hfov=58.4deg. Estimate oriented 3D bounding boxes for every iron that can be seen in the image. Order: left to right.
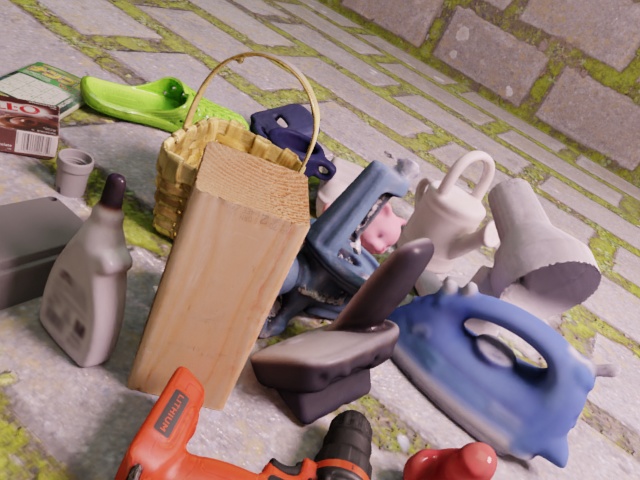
[{"bbox_3d":[0.189,0.123,0.645,0.258,0.141,0.119,35,30,16],"label":"iron"}]

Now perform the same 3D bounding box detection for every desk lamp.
[{"bbox_3d":[0.231,0.040,0.740,0.118,0.213,0.203,13,31,-24],"label":"desk lamp"}]

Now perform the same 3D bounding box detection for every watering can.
[{"bbox_3d":[0.210,-0.046,0.884,0.172,0.194,0.101,40,31,24],"label":"watering can"}]

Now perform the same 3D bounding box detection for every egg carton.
[{"bbox_3d":[0.047,-0.073,0.923,0.107,0.069,0.150,22,29,-8],"label":"egg carton"}]

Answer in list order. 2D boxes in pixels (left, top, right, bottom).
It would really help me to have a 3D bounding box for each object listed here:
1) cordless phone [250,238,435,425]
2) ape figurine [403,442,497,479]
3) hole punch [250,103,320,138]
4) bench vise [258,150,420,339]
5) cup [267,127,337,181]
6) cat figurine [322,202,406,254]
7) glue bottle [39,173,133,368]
[{"bbox_3d":[0.028,0.072,0.547,0.094,0.185,0.148,41,31,24],"label":"cordless phone"},{"bbox_3d":[0.118,0.208,0.496,0.076,0.092,0.077,5,35,-35],"label":"ape figurine"},{"bbox_3d":[-0.066,-0.188,0.994,0.101,0.091,0.108,3,37,-37],"label":"hole punch"},{"bbox_3d":[0.014,0.009,0.602,0.121,0.219,0.208,41,32,25],"label":"bench vise"},{"bbox_3d":[-0.039,-0.105,0.876,0.117,0.095,0.092,30,29,7],"label":"cup"},{"bbox_3d":[0.052,-0.012,0.777,0.128,0.117,0.067,18,30,-15],"label":"cat figurine"},{"bbox_3d":[-0.183,0.021,0.468,0.078,0.173,0.037,39,31,22],"label":"glue bottle"}]
